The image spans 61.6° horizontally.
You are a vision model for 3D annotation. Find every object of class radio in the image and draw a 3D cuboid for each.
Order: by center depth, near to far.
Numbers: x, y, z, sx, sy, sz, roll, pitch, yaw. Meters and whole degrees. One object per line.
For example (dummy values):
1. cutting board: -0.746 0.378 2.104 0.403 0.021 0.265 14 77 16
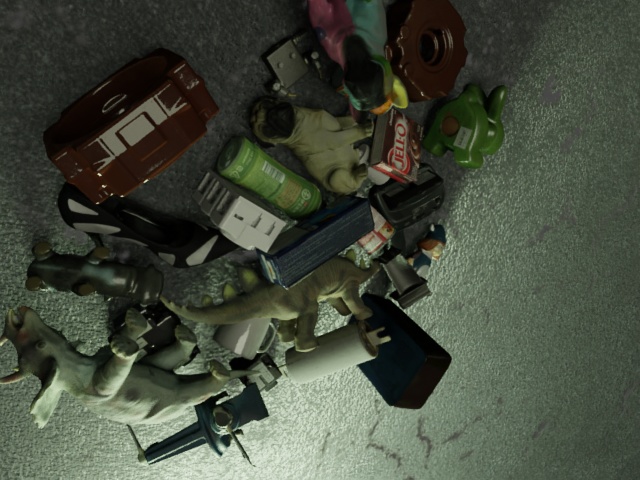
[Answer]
1. radio: 0.138 0.213 1.046 0.073 0.230 0.131 18 104 -32

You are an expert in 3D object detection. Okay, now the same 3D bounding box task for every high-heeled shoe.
1. high-heeled shoe: -0.246 -0.034 0.789 0.249 0.086 0.145 -3 136 -6

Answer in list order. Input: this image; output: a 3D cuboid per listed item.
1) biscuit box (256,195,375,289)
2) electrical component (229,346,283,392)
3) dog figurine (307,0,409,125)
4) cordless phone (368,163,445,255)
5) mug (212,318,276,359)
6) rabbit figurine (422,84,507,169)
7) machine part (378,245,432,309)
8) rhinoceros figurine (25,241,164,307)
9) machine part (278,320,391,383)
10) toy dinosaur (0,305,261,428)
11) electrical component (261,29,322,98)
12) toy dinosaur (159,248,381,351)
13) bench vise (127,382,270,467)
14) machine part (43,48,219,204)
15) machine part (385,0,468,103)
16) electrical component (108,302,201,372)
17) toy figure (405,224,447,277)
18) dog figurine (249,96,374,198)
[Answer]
1. biscuit box: -0.002 -0.003 0.862 0.203 0.059 0.062 -32 119 -28
2. electrical component: -0.116 0.261 1.038 0.075 0.048 0.119 -32 122 -11
3. dog figurine: 0.058 -0.289 0.793 0.109 0.192 0.219 -17 115 15
4. cordless phone: 0.177 -0.045 1.055 0.147 0.089 0.184 -28 134 -16
5. mug: -0.122 0.153 0.967 0.109 0.081 0.107 30 84 -31
6. rabbit figurine: 0.292 -0.218 1.028 0.170 0.121 0.159 -1 106 -48
7. machine part: 0.163 0.075 1.059 0.084 0.039 0.138 -26 116 11
8. rhinoceros figurine: -0.326 0.057 0.781 0.190 0.112 0.073 8 69 -10
9. machine part: 0.021 0.214 1.029 0.243 0.079 0.079 -25 129 23
10. toy dinosaur: -0.280 0.221 0.824 0.192 0.131 0.404 -44 131 11
11. electrical component: -0.044 -0.270 0.839 0.102 0.045 0.078 -35 125 -11
12. toy dinosaur: -0.046 0.084 0.930 0.471 0.105 0.198 -19 99 -43
13. bench vise: -0.207 0.334 0.941 0.241 0.223 0.128 -23 89 -9
14. machine part: -0.242 -0.149 0.689 0.201 0.202 0.087 -40 129 -8
15. machine part: 0.178 -0.325 0.910 0.179 0.056 0.179 -8 104 -35
16. electrical component: -0.282 0.169 0.899 0.115 0.058 0.134 -34 123 -14
17. toy figure: 0.214 0.035 1.114 0.154 0.058 0.064 -50 170 -1
18. dog figurine: -0.024 -0.147 0.887 0.191 0.121 0.172 -1 110 -13
